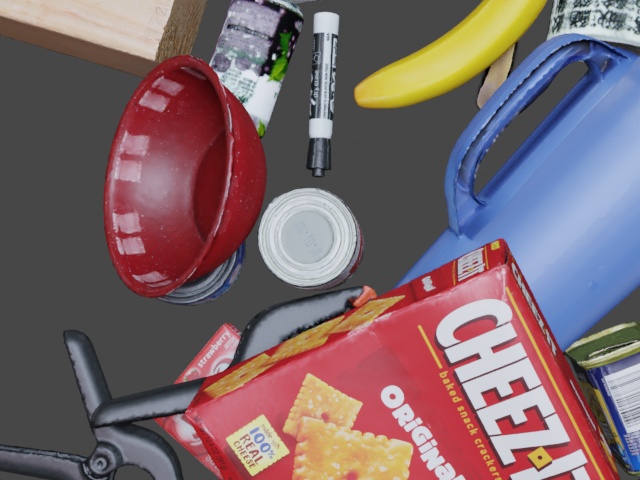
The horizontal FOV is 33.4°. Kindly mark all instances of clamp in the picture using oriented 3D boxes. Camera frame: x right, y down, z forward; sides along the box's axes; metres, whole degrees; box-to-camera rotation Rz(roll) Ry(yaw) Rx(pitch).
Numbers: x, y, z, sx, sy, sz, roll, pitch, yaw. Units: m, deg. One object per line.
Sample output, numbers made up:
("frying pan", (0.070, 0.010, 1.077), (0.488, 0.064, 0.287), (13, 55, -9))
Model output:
("clamp", (-0.029, 0.119, 0.738), (0.210, 0.036, 0.164), (-39, 85, -9))
("clamp", (-0.168, 0.164, 0.778), (0.120, 0.039, 0.171), (-42, 85, 4))

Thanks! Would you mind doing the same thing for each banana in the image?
("banana", (0.108, -0.156, 0.758), (0.069, 0.037, 0.198), (39, 110, -1))

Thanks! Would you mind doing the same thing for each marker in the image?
("marker", (0.002, -0.107, 0.788), (0.020, 0.020, 0.121), (3, 87, 5))

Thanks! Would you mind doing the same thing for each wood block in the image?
("wood block", (-0.193, -0.189, 0.772), (0.206, 0.091, 0.090), (17, 88, 5))

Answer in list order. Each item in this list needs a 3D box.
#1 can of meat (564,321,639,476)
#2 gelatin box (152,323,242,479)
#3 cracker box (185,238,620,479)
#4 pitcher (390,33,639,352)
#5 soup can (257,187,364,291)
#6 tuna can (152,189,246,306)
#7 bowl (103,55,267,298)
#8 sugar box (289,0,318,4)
("can of meat", (0.211, 0.106, 0.721), (0.057, 0.102, 0.084), (-22, 88, 4))
("gelatin box", (-0.069, 0.117, 0.777), (0.073, 0.030, 0.089), (41, 90, 5))
("cracker box", (0.051, 0.121, 0.651), (0.214, 0.072, 0.164), (-26, 99, 14))
("pitcher", (0.152, -0.009, 0.716), (0.243, 0.145, 0.149), (-45, 69, 4))
("soup can", (-0.005, 0.001, 0.742), (0.068, 0.102, 0.068), (0, 87, 5))
("tuna can", (-0.099, 0.006, 0.784), (0.086, 0.033, 0.086), (0, 86, 5))
("bowl", (-0.084, -0.039, 0.714), (0.055, 0.162, 0.162), (10, 87, -38))
("sugar box", (0.046, -0.234, 0.778), (0.176, 0.048, 0.093), (-10, 86, 3))
